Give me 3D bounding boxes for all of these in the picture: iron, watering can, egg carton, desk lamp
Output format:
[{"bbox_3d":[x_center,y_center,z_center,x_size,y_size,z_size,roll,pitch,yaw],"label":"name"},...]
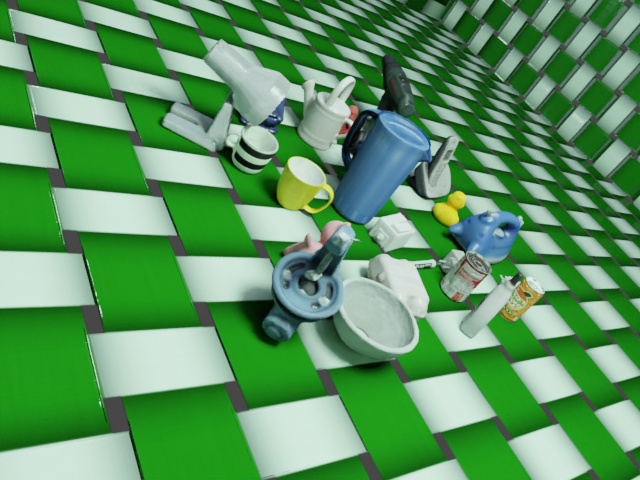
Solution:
[{"bbox_3d":[0.461,-0.023,1.498,0.259,0.141,0.118,0,46,-42],"label":"iron"},{"bbox_3d":[0.021,-0.339,1.462,0.173,0.194,0.101,29,33,-8],"label":"watering can"},{"bbox_3d":[0.150,0.095,1.133,0.107,0.069,0.150,15,37,-28],"label":"egg carton"},{"bbox_3d":[-0.191,-0.292,1.192,0.204,0.213,0.118,25,33,-14],"label":"desk lamp"}]

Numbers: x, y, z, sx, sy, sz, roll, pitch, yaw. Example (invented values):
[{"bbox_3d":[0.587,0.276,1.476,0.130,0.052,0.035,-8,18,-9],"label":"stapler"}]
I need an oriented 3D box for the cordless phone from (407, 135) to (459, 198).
[{"bbox_3d":[0.344,-0.208,1.592,0.094,0.185,0.148,48,35,20],"label":"cordless phone"}]

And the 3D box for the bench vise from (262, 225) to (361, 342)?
[{"bbox_3d":[-0.007,0.038,0.925,0.122,0.219,0.207,26,33,-13],"label":"bench vise"}]

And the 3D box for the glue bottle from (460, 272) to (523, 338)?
[{"bbox_3d":[0.359,0.127,1.183,0.037,0.173,0.078,39,33,7],"label":"glue bottle"}]

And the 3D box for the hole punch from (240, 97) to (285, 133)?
[{"bbox_3d":[-0.138,-0.329,1.402,0.109,0.091,0.101,14,38,-29],"label":"hole punch"}]

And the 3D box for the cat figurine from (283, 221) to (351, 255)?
[{"bbox_3d":[0.010,0.004,1.079,0.128,0.117,0.067,-3,48,-44],"label":"cat figurine"}]

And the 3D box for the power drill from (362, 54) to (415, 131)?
[{"bbox_3d":[0.190,-0.410,1.693,0.076,0.208,0.229,9,40,-34],"label":"power drill"}]

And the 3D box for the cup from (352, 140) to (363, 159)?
[{"bbox_3d":[0.104,-0.187,1.432,0.092,0.095,0.117,10,40,-33],"label":"cup"}]

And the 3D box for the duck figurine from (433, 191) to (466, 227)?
[{"bbox_3d":[0.357,-0.091,1.544,0.077,0.086,0.105,36,32,3],"label":"duck figurine"}]

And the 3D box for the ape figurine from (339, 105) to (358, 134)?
[{"bbox_3d":[0.074,-0.338,1.603,0.077,0.092,0.076,47,34,19],"label":"ape figurine"}]

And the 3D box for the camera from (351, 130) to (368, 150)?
[{"bbox_3d":[0.161,-0.259,1.571,0.137,0.100,0.143,27,33,-11],"label":"camera"}]

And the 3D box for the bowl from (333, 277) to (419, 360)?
[{"bbox_3d":[0.085,0.149,0.998,0.168,0.074,0.167,24,34,-17],"label":"bowl"}]
